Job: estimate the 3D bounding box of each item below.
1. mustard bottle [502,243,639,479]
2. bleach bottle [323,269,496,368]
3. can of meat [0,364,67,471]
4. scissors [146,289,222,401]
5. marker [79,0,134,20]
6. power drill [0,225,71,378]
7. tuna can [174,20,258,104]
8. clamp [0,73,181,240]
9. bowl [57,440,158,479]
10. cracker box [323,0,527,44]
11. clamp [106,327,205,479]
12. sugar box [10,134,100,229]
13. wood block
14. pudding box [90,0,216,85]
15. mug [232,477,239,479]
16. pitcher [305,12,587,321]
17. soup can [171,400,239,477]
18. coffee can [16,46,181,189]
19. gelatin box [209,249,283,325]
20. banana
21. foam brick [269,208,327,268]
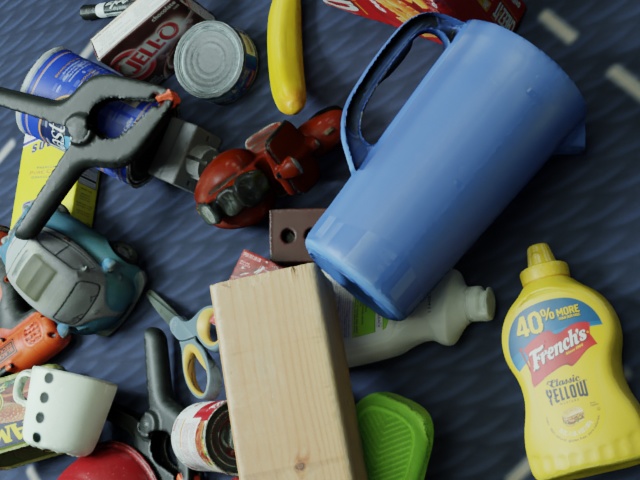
[{"bbox_3d":[0.200,0.094,0.868,0.096,0.058,0.191,-21,67,26],"label":"mustard bottle"},{"bbox_3d":[0.035,0.075,0.969,0.251,0.068,0.102,-6,73,27],"label":"bleach bottle"},{"bbox_3d":[-0.309,0.188,1.132,0.102,0.057,0.084,-16,64,1],"label":"can of meat"},{"bbox_3d":[-0.128,0.074,1.045,0.096,0.016,0.202,-62,36,23],"label":"scissors"},{"bbox_3d":[-0.234,-0.271,1.248,0.121,0.020,0.020,0,77,31],"label":"marker"},{"bbox_3d":[-0.380,0.090,1.215,0.184,0.057,0.188,-35,65,14],"label":"power drill"},{"bbox_3d":[-0.111,-0.189,1.131,0.086,0.033,0.086,-1,88,21],"label":"tuna can"},{"bbox_3d":[-0.237,-0.097,1.060,0.210,0.036,0.164,-13,89,8],"label":"clamp"},{"bbox_3d":[-0.224,0.281,1.051,0.162,0.055,0.162,-4,83,39],"label":"bowl"},{"bbox_3d":[0.062,-0.249,0.981,0.214,0.164,0.072,26,89,33],"label":"cracker box"},{"bbox_3d":[-0.160,0.174,1.069,0.172,0.039,0.120,43,113,31],"label":"clamp"},{"bbox_3d":[-0.297,-0.082,1.217,0.093,0.048,0.176,-3,76,28],"label":"sugar box"},{"bbox_3d":[-0.022,0.134,0.863,0.091,0.090,0.206,-12,74,8],"label":"wood block"},{"bbox_3d":[-0.178,-0.221,1.159,0.114,0.089,0.039,-38,60,16],"label":"pudding box"},{"bbox_3d":[-0.065,0.259,0.950,0.093,0.117,0.081,7,73,61],"label":"mug"},{"bbox_3d":[0.092,-0.062,0.894,0.149,0.145,0.243,34,82,38],"label":"pitcher"},{"bbox_3d":[-0.091,0.182,0.985,0.102,0.068,0.068,159,118,-63],"label":"soup can"},{"bbox_3d":[-0.234,-0.130,1.133,0.140,0.102,0.103,26,91,11],"label":"coffee can"},{"bbox_3d":[-0.042,0.059,0.949,0.089,0.030,0.073,23,82,18],"label":"gelatin box"},{"bbox_3d":[-0.035,-0.190,1.074,0.037,0.070,0.198,-3,58,-2],"label":"banana"},{"bbox_3d":[-0.007,0.001,1.002,0.078,0.051,0.053,-2,77,2],"label":"foam brick"}]
